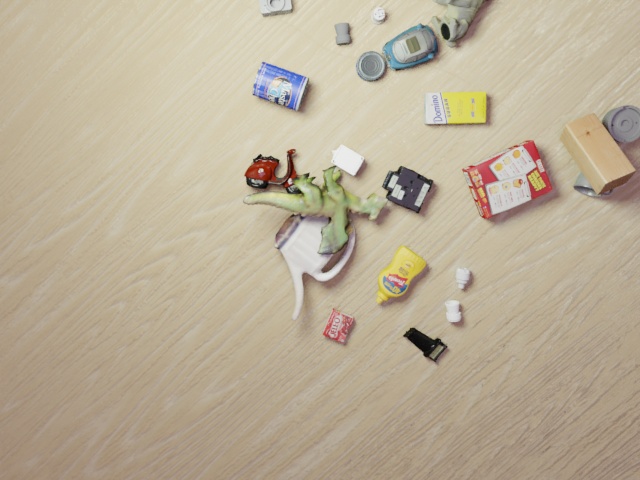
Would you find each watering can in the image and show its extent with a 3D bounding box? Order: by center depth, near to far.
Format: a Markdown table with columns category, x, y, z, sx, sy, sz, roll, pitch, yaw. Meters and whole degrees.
| category | x | y | z | sx | sy | sz | roll | pitch | yaw |
| --- | --- | --- | --- | --- | --- | --- | --- | --- | --- |
| watering can | -0.044 | 0.050 | 1.545 | 0.224 | 0.349 | 0.104 | 37 | -7 | -6 |

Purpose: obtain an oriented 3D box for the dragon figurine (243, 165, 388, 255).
| category | x | y | z | sx | sy | sz | roll | pitch | yaw |
| --- | --- | --- | --- | --- | --- | --- | --- | --- | --- |
| dragon figurine | 0.005 | -0.074 | 1.480 | 0.413 | 0.243 | 0.121 | -20 | 1 | -17 |
